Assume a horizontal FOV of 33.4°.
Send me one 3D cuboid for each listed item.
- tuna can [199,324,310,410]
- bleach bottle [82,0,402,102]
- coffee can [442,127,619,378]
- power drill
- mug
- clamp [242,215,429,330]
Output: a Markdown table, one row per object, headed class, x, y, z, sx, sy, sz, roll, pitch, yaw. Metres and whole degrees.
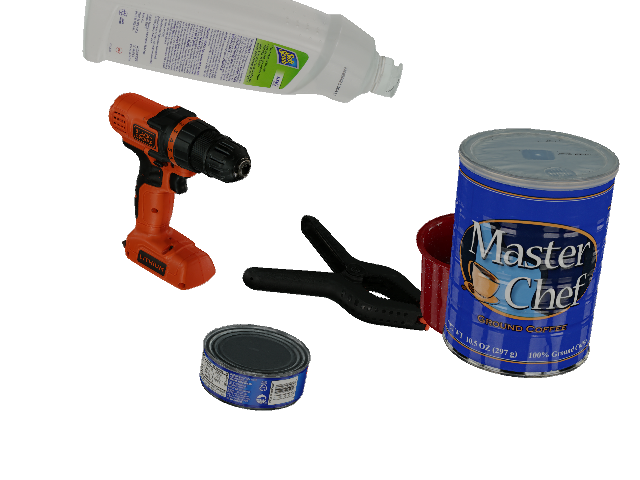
| class | x | y | z | sx | sy | sz | roll | pitch | yaw |
| --- | --- | --- | --- | --- | --- | --- | --- | --- | --- |
| tuna can | -0.052 | 0.100 | 0.848 | 0.086 | 0.034 | 0.086 | 9 | 20 | -4 |
| bleach bottle | -0.060 | -0.158 | 0.858 | 0.250 | 0.068 | 0.103 | 15 | -29 | -7 |
| coffee can | 0.139 | 0.006 | 0.720 | 0.103 | 0.140 | 0.103 | 2 | 24 | -1 |
| power drill | -0.145 | -0.046 | 1.107 | 0.185 | 0.188 | 0.057 | 28 | 37 | 33 |
| mug | 0.135 | 0.039 | 0.938 | 0.093 | 0.081 | 0.117 | -15 | 35 | -19 |
| clamp | 0.026 | 0.049 | 1.203 | 0.210 | 0.036 | 0.164 | 28 | 35 | 20 |
